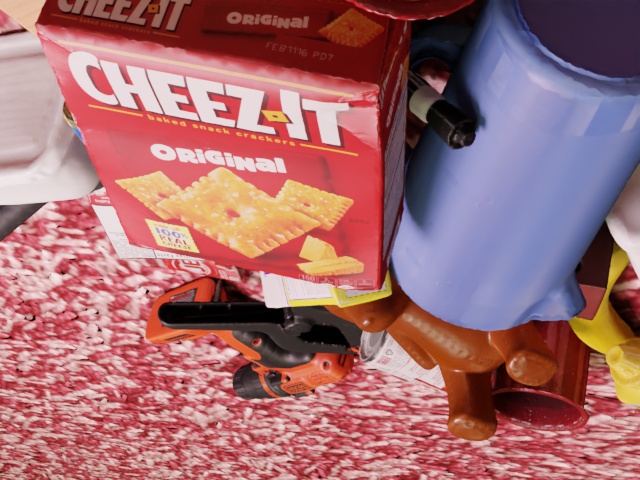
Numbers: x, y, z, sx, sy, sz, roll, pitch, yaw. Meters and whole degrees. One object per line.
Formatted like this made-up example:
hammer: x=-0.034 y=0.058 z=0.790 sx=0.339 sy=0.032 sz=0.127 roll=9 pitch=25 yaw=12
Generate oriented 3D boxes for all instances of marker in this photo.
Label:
marker: x=0.045 y=-0.086 z=0.584 sx=0.121 sy=0.020 sz=0.020 roll=48 pitch=176 yaw=39

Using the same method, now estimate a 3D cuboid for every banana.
banana: x=0.229 y=0.051 z=0.859 sx=0.070 sy=0.037 sz=0.198 roll=7 pitch=152 yaw=15

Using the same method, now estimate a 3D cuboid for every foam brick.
foam brick: x=0.179 y=0.008 z=0.761 sx=0.053 sy=0.078 sz=0.051 roll=11 pitch=154 yaw=8

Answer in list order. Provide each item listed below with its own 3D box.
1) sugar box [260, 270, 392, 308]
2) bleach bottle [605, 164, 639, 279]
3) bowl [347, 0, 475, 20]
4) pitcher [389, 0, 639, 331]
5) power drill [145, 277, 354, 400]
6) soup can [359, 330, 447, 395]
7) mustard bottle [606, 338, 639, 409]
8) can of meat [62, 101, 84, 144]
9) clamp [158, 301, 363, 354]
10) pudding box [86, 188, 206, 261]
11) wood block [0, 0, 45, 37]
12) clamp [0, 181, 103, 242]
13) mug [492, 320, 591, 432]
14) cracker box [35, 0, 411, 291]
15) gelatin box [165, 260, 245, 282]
sugar box: x=-0.005 y=0.001 z=0.772 sx=0.048 sy=0.093 sz=0.176 roll=-9 pitch=180 yaw=-16
bleach bottle: x=0.273 y=0.028 z=0.754 sx=0.103 sy=0.068 sz=0.250 roll=-17 pitch=144 yaw=16
bowl: x=0.026 y=-0.174 z=0.441 sx=0.162 sy=0.162 sz=0.055 roll=38 pitch=169 yaw=-38
pitcher: x=0.114 y=-0.061 z=0.628 sx=0.149 sy=0.145 sz=0.243 roll=5 pitch=150 yaw=-6
power drill: x=-0.084 y=0.111 z=1.112 sx=0.187 sy=0.057 sz=0.185 roll=29 pitch=146 yaw=-30
soup can: x=0.095 y=0.099 z=0.984 sx=0.102 sy=0.068 sz=0.069 roll=22 pitch=152 yaw=-12
mustard bottle: x=0.306 y=0.121 z=0.897 sx=0.191 sy=0.058 sz=0.096 roll=22 pitch=154 yaw=-34
can of meat: x=-0.112 y=-0.085 z=0.707 sx=0.058 sy=0.102 sz=0.084 roll=20 pitch=156 yaw=30
clamp: x=-0.035 y=0.070 z=0.995 sx=0.165 sy=0.036 sz=0.209 roll=-24 pitch=145 yaw=26
pudding box: x=-0.137 y=-0.034 z=0.855 sx=0.090 sy=0.039 sz=0.113 roll=1 pitch=134 yaw=23
wood block: x=-0.082 y=-0.174 z=0.540 sx=0.207 sy=0.090 sz=0.090 roll=-11 pitch=144 yaw=40
clamp: x=-0.193 y=-0.071 z=0.805 sx=0.172 sy=0.120 sz=0.039 roll=-22 pitch=145 yaw=18
mug: x=0.189 y=0.118 z=0.956 sx=0.093 sy=0.081 sz=0.117 roll=27 pitch=150 yaw=-22
cracker box: x=-0.039 y=-0.056 z=0.566 sx=0.164 sy=0.072 sz=0.214 roll=11 pitch=154 yaw=9
gelatin box: x=-0.106 y=0.002 z=0.945 sx=0.073 sy=0.030 sz=0.089 roll=10 pitch=152 yaw=10
